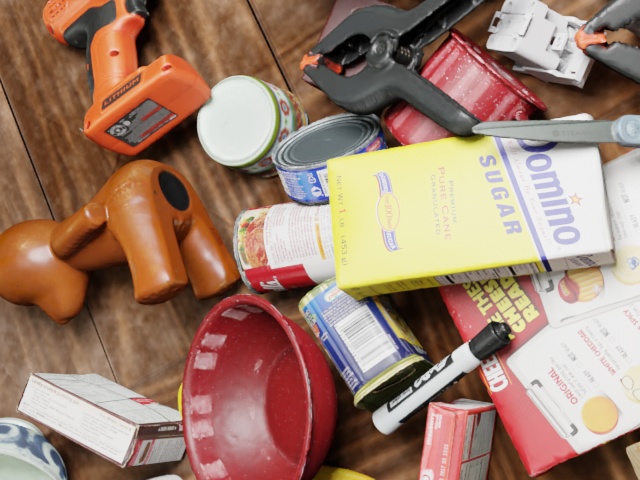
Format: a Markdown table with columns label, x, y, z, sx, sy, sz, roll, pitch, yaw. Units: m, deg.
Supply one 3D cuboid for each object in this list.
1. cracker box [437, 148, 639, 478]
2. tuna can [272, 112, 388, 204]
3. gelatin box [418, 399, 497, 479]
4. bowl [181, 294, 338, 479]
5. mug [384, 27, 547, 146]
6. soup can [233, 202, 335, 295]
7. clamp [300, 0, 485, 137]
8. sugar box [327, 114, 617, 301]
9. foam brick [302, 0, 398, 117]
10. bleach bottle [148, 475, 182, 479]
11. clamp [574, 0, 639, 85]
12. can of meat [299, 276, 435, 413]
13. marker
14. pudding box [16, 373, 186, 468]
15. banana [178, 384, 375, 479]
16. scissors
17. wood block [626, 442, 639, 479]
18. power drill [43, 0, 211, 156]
| label | x | y | z | sx | sy | sz | roll | pitch | yaw |
| --- | --- | --- | --- | --- | --- | --- | --- | --- | --- |
| cracker box | 0.204 | 0.038 | 0.711 | 0.214 | 0.072 | 0.164 | -30 | 72 | 19 |
| tuna can | 0.009 | -0.062 | 0.800 | 0.086 | 0.086 | 0.034 | -9 | 119 | 23 |
| gelatin box | 0.094 | 0.149 | 0.737 | 0.030 | 0.089 | 0.073 | 8 | 88 | 24 |
| bowl | -0.036 | 0.120 | 0.767 | 0.162 | 0.055 | 0.162 | -6 | 82 | 52 |
| mug | 0.107 | -0.084 | 0.755 | 0.082 | 0.093 | 0.117 | -50 | 59 | 17 |
| soup can | -0.005 | 0.001 | 0.809 | 0.102 | 0.068 | 0.068 | -10 | 80 | 22 |
| clamp | 0.058 | -0.135 | 0.728 | 0.172 | 0.039 | 0.120 | 15 | 80 | 44 |
| sugar box | 0.096 | -0.020 | 0.694 | 0.176 | 0.048 | 0.093 | -10 | 74 | 19 |
| foam brick | 0.031 | -0.143 | 0.817 | 0.053 | 0.051 | 0.078 | 25 | 95 | 24 |
| bleach bottle | -0.188 | 0.222 | 0.765 | 0.103 | 0.250 | 0.068 | -32 | 72 | 18 |
| clamp | 0.271 | -0.149 | 0.679 | 0.210 | 0.036 | 0.164 | 2 | 98 | 8 |
| can of meat | 0.036 | 0.073 | 0.764 | 0.057 | 0.102 | 0.084 | -36 | 69 | 7 |
| marker | 0.082 | 0.093 | 0.719 | 0.121 | 0.020 | 0.020 | -43 | 69 | 29 |
| pudding box | -0.170 | 0.142 | 0.855 | 0.114 | 0.090 | 0.039 | 19 | 91 | 24 |
| banana | -0.046 | 0.160 | 0.826 | 0.198 | 0.037 | 0.070 | 35 | 99 | 23 |
| scissors | 0.201 | -0.083 | 0.655 | 0.202 | 0.016 | 0.096 | 16 | 78 | 2 |
| wood block | 0.298 | 0.124 | 0.615 | 0.206 | 0.090 | 0.091 | -21 | 75 | 1 |
| power drill | -0.145 | -0.177 | 0.872 | 0.185 | 0.057 | 0.188 | -35 | 53 | 25 |
